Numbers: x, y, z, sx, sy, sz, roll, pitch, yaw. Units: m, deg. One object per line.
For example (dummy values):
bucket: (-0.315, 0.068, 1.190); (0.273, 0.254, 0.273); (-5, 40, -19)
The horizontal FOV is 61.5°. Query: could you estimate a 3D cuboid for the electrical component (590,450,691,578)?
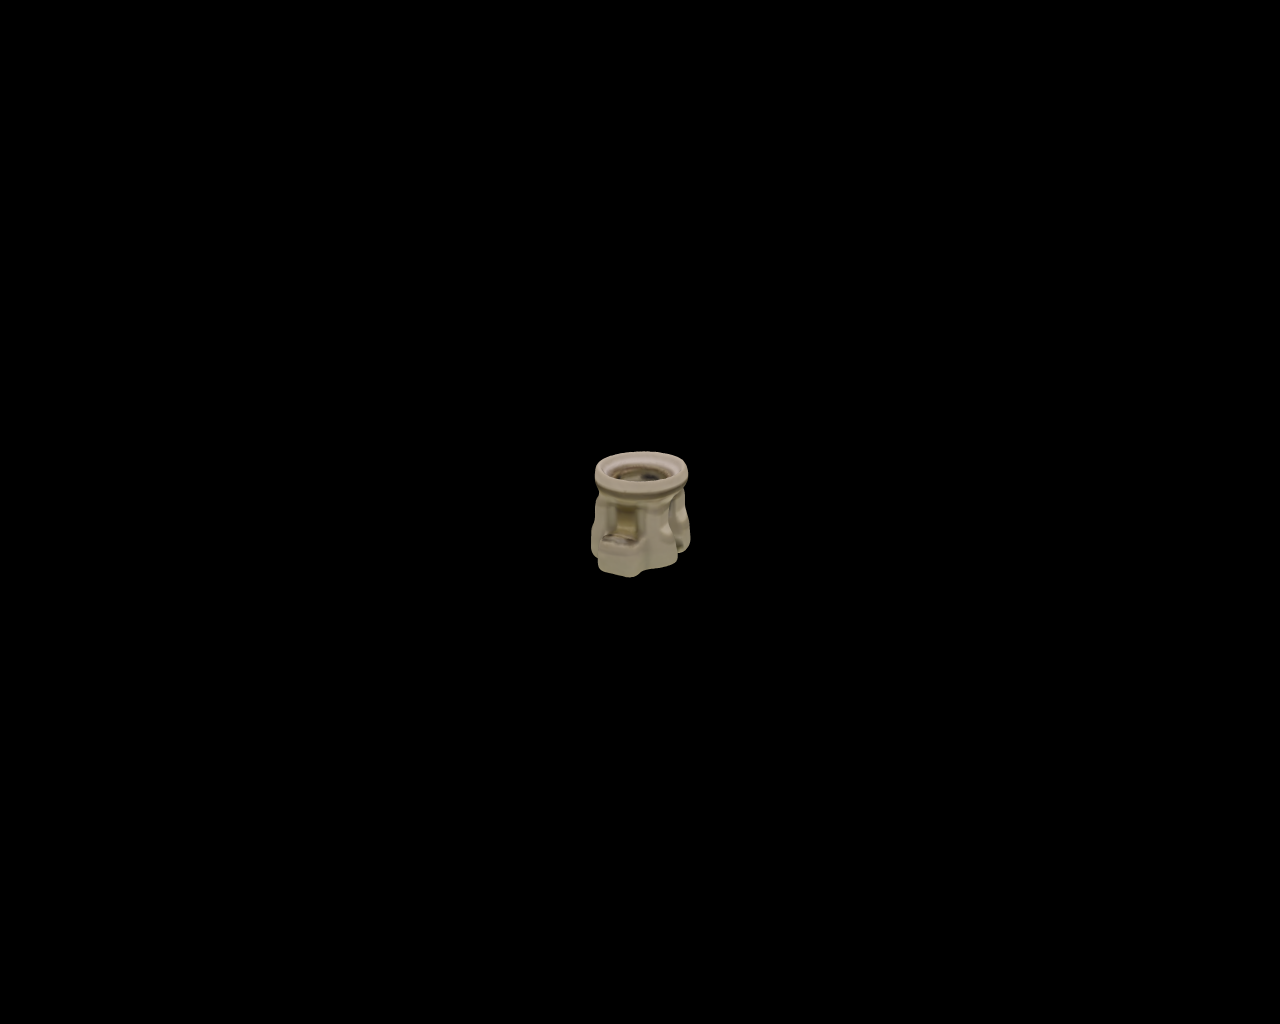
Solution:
electrical component: (0.001, -0.003, 0.650); (0.058, 0.056, 0.078); (10, 24, 22)
